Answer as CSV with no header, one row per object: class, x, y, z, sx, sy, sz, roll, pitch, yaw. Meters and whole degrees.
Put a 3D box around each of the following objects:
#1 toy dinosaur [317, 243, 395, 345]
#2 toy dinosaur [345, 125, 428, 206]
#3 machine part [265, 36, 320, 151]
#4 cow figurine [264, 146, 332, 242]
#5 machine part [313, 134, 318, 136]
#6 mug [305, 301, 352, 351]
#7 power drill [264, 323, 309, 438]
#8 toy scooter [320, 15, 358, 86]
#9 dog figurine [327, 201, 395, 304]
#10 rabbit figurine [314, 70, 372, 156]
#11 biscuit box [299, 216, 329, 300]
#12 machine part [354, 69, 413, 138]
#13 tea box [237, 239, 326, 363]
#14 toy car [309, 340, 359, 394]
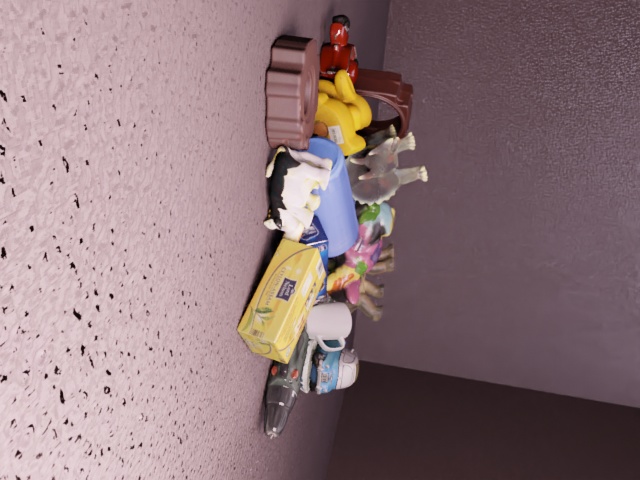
toy dinosaur,0.070,0.128,1.389,0.105,0.199,0.470,-72,175,-61
toy dinosaur,0.110,-0.176,1.227,0.405,0.192,0.131,-139,-148,-72
machine part,-0.038,-0.227,0.832,0.179,0.056,0.179,6,91,-82
cow figurine,-0.049,-0.065,0.847,0.068,0.098,0.167,-78,-169,-53
machine part,-0.026,-0.241,0.973,0.084,0.039,0.138,-85,175,-48
mug,0.006,0.190,1.168,0.081,0.107,0.109,-40,-124,50
power drill,-0.063,0.223,1.013,0.232,0.086,0.207,-73,164,-54
toy scooter,0.039,-0.372,1.155,0.183,0.075,0.135,75,23,-62
dog figurine,0.077,0.032,1.169,0.191,0.108,0.219,111,4,-48
rabbit figurine,0.040,-0.255,1.096,0.173,0.122,0.162,-32,104,-46
biscuit box,-0.022,0.043,1.002,0.202,0.059,0.063,90,-20,-54
machine part,0.135,-0.338,1.396,0.200,0.202,0.087,83,21,-61
tea box,-0.056,0.096,0.851,0.098,0.068,0.169,75,36,-56
toy car,0.035,0.280,1.195,0.161,0.103,0.109,-40,136,-81
